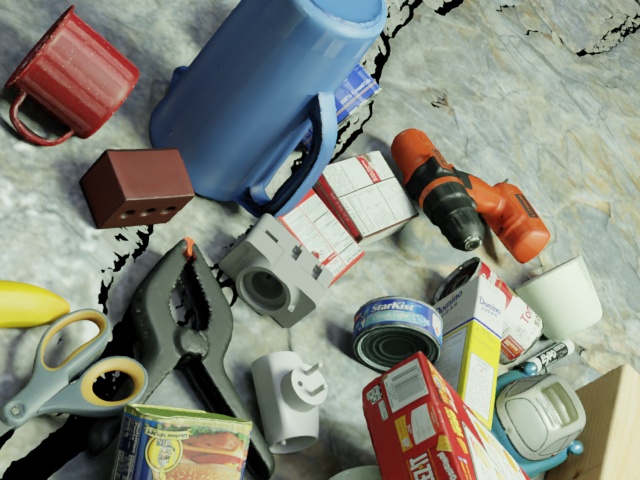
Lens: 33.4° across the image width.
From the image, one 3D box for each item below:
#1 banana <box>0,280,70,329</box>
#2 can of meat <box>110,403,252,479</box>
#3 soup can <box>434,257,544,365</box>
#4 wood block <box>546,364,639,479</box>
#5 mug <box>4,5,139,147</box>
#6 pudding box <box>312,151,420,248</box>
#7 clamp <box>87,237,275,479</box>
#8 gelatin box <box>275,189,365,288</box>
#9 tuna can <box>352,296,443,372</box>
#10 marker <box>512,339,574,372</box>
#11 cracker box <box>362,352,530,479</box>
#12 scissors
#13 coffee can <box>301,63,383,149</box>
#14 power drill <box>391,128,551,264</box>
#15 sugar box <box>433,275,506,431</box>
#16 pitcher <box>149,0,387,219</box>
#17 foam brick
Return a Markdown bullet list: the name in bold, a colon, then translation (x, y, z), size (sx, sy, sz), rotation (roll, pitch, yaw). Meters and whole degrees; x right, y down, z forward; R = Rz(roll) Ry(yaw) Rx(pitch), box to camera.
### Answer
- **banana**: translation (-0.262, 0.067, 0.756), size (0.197, 0.037, 0.069), rotation (-38, 108, -50)
- **can of meat**: translation (-0.103, 0.168, 0.781), size (0.101, 0.058, 0.084), rotation (13, 84, -37)
- **soup can**: translation (0.181, 0.077, 1.143), size (0.102, 0.069, 0.068), rotation (44, 40, -9)
- **wood block**: translation (0.302, 0.239, 1.113), size (0.090, 0.091, 0.205), rotation (43, 40, -8)
- **mug**: translation (-0.217, -0.132, 0.920), size (0.081, 0.093, 0.117), rotation (40, 69, -21)
- **pudding box**: translation (0.043, -0.042, 1.129), size (0.113, 0.039, 0.090), rotation (-22, 78, -48)
- **clamp**: translation (-0.104, 0.098, 0.879), size (0.164, 0.036, 0.210), rotation (24, 49, -30)
- **gelatin box**: translation (-0.007, 0.001, 1.053), size (0.089, 0.030, 0.073), rotation (51, 38, 0)
- **tuna can**: translation (0.074, 0.092, 1.014), size (0.086, 0.086, 0.033), rotation (29, 46, -24)
- **marker**: translation (0.251, 0.135, 1.203), size (0.120, 0.020, 0.020), rotation (-16, 72, -48)
- **cracker box**: translation (0.126, 0.220, 0.882), size (0.213, 0.072, 0.164), rotation (50, 14, -32)
- **scissors**: translation (-0.196, 0.129, 0.758), size (0.096, 0.016, 0.201), rotation (32, 47, -1)
- **coffee can**: translation (-0.017, -0.178, 1.125), size (0.140, 0.103, 0.102), rotation (49, 39, -3)
- **power drill**: translation (0.176, -0.036, 1.195), size (0.187, 0.057, 0.184), rotation (24, 30, -40)
- **sugar box**: translation (0.130, 0.124, 1.037), size (0.048, 0.093, 0.176), rotation (38, 41, -16)
- **pitcher**: translation (-0.041, -0.141, 0.961), size (0.149, 0.243, 0.145), rotation (29, 46, -17)
- **foam brick**: translation (-0.158, -0.045, 0.927), size (0.078, 0.053, 0.051), rotation (-8, 66, -45)
